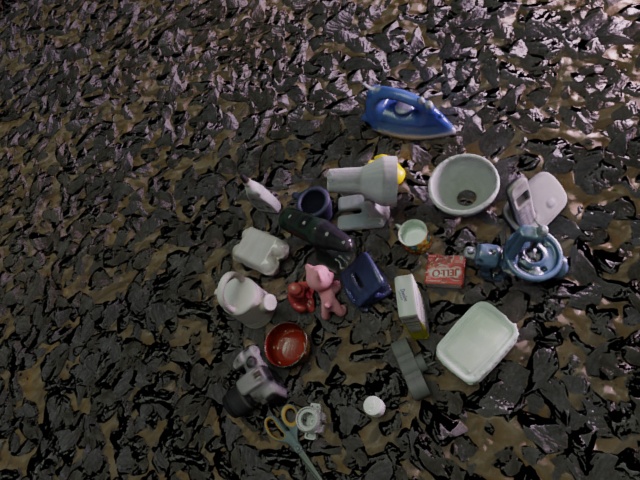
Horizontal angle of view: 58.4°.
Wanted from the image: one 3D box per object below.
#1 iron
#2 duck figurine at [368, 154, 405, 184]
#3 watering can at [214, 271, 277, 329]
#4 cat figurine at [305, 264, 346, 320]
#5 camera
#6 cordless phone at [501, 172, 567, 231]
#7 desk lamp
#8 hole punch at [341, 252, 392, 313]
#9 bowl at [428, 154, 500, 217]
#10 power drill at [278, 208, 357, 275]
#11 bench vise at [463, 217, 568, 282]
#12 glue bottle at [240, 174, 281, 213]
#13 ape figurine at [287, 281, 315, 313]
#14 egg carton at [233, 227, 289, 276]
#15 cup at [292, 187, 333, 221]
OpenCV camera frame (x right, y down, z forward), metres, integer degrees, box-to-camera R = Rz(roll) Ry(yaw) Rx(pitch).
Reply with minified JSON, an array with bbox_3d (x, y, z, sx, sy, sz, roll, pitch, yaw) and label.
[{"bbox_3d":[0.227,-0.349,1.504,0.257,0.142,0.119,19,73,28],"label":"iron"},{"bbox_3d":[0.164,-0.191,1.485,0.104,0.086,0.077,22,75,29],"label":"duck figurine"},{"bbox_3d":[-0.184,0.140,1.395,0.172,0.194,0.101,-12,61,16],"label":"watering can"},{"bbox_3d":[0.007,0.116,1.376,0.067,0.118,0.127,-20,60,11],"label":"cat figurine"},{"bbox_3d":[-0.171,0.340,1.346,0.137,0.101,0.143,-37,58,1],"label":"camera"},{"bbox_3d":[0.468,-0.100,1.261,0.147,0.185,0.094,-45,58,-4],"label":"cordless phone"},{"bbox_3d":[0.111,-0.112,1.391,0.202,0.214,0.118,-7,63,19],"label":"desk lamp"},{"bbox_3d":[0.104,0.101,1.362,0.101,0.091,0.108,-32,58,4],"label":"hole punch"},{"bbox_3d":[0.349,-0.120,1.384,0.167,0.075,0.167,-9,62,17],"label":"bowl"},{"bbox_3d":[0.013,0.005,1.375,0.228,0.209,0.076,27,77,30],"label":"power drill"},{"bbox_3d":[0.408,0.032,1.199,0.207,0.220,0.121,-15,61,15],"label":"bench vise"},{"bbox_3d":[-0.170,-0.128,1.533,0.078,0.173,0.037,12,70,26],"label":"glue bottle"},{"bbox_3d":[-0.051,0.133,1.406,0.076,0.092,0.078,26,77,30],"label":"ape figurine"},{"bbox_3d":[-0.156,0.030,1.512,0.149,0.070,0.107,21,74,29],"label":"egg carton"},{"bbox_3d":[-0.016,-0.083,1.497,0.117,0.095,0.092,24,76,29],"label":"cup"}]
